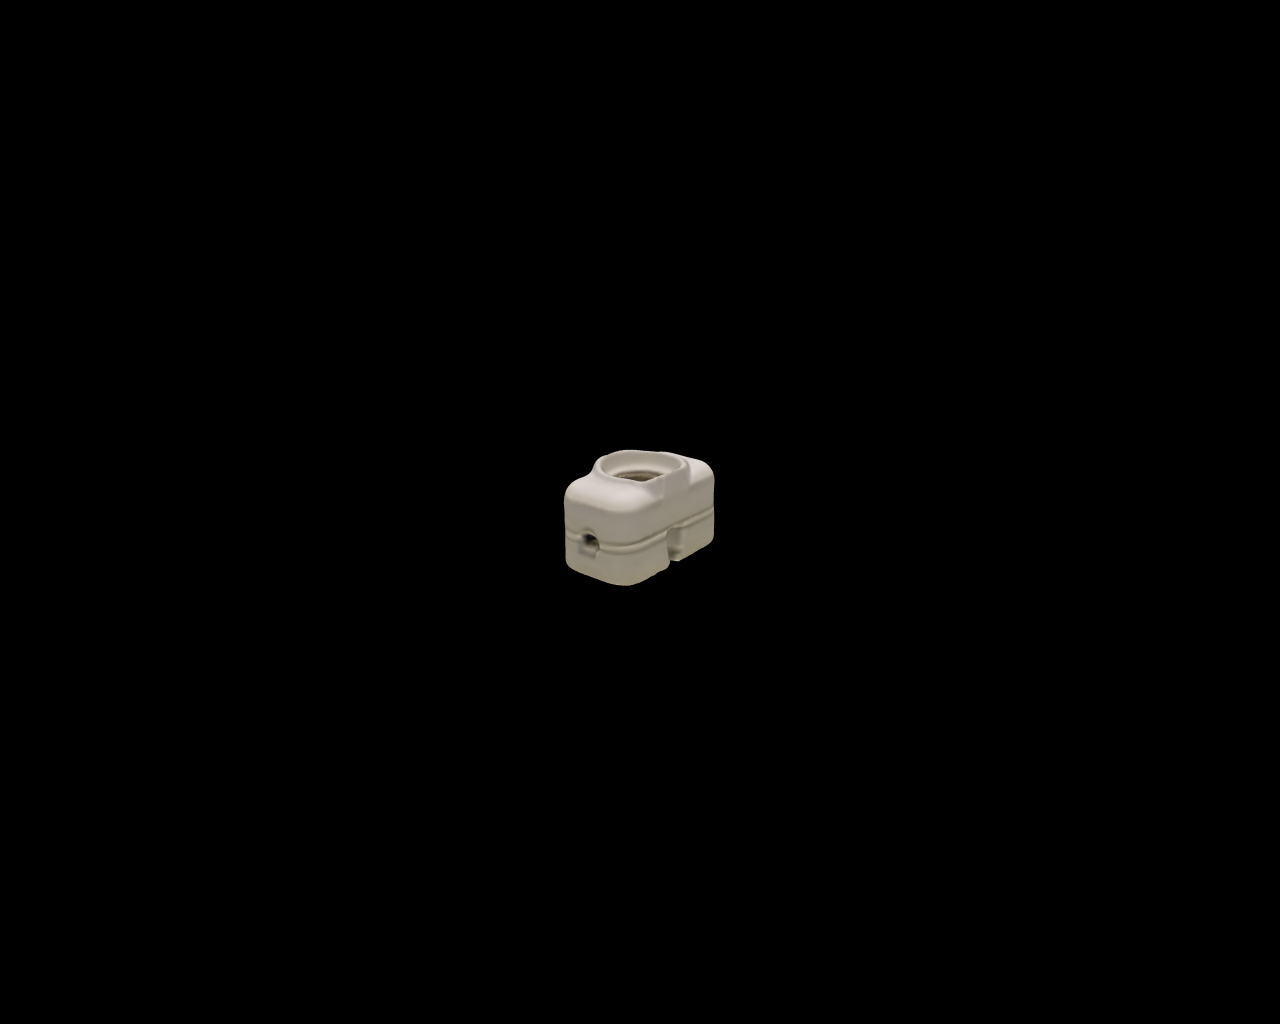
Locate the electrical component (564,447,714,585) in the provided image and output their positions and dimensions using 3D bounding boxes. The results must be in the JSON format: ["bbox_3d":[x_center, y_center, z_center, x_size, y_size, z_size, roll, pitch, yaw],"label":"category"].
[{"bbox_3d":[0.001,-0.003,0.650,0.054,0.059,0.095,17,28,37],"label":"electrical component"}]
